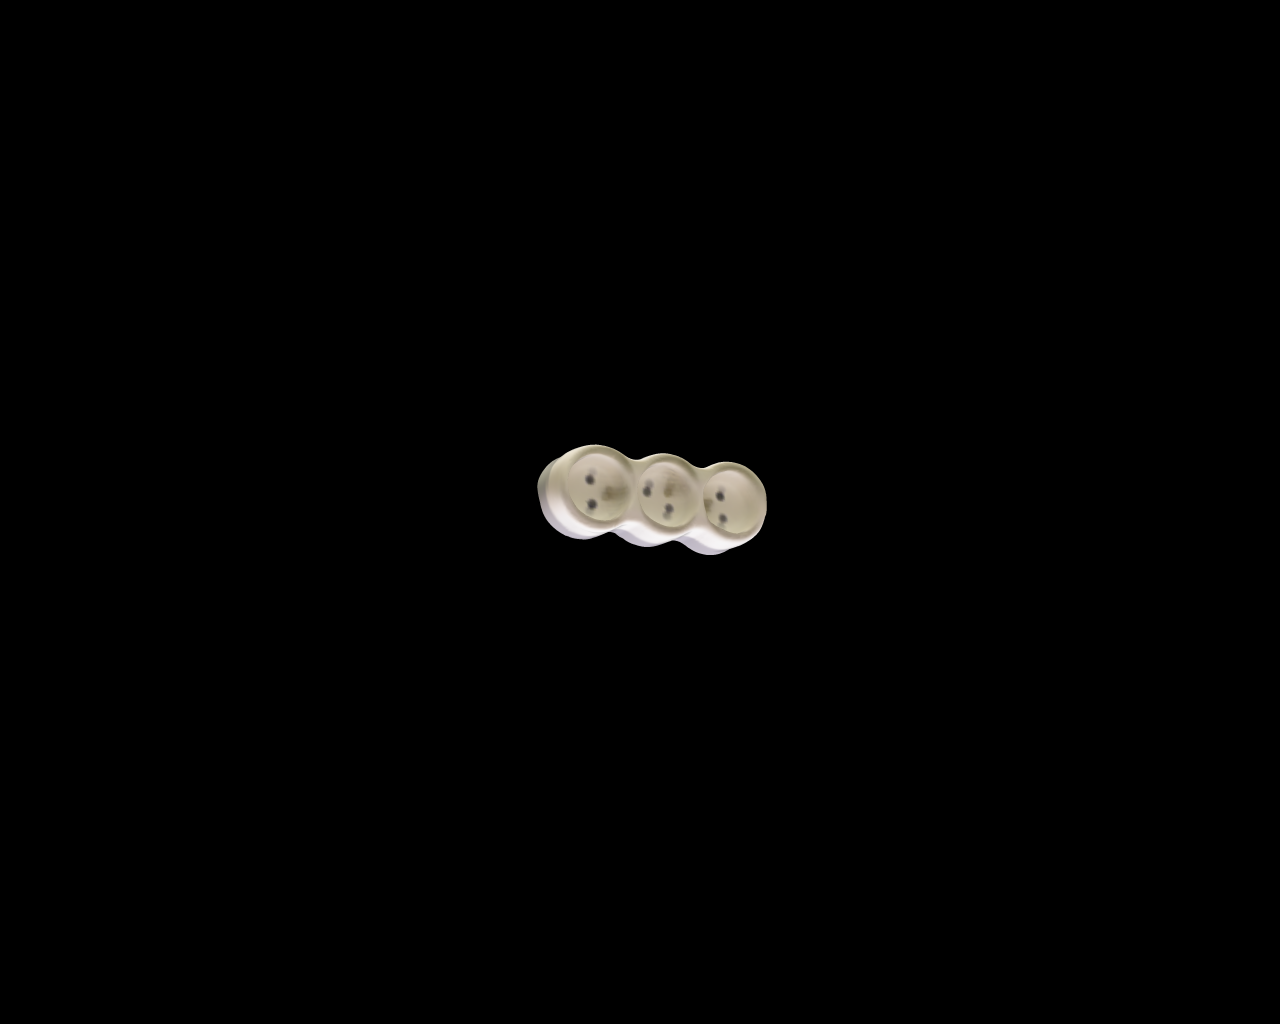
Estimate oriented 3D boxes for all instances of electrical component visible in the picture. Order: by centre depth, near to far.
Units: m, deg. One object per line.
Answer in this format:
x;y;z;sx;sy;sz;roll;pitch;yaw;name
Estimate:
0.001;-0.003;0.650;0.138;0.052;0.073;7;-15;-26;electrical component
